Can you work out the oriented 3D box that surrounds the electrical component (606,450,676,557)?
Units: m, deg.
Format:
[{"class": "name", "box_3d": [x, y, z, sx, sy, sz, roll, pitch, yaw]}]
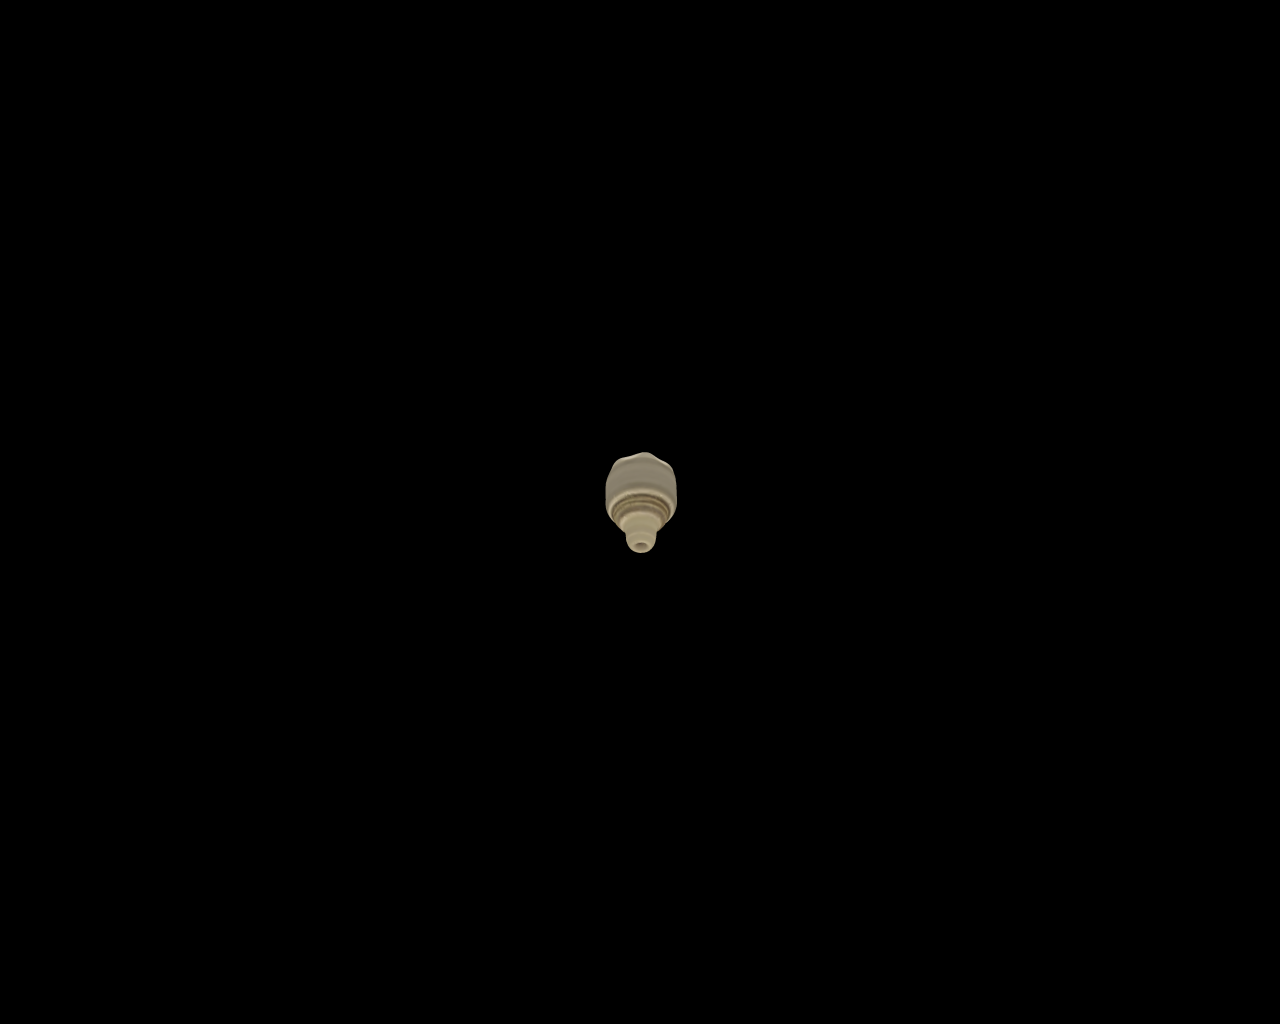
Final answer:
[{"class": "electrical component", "box_3d": [0.001, -0.003, 0.650, 0.043, 0.062, 0.043, 0, -39, 0]}]
